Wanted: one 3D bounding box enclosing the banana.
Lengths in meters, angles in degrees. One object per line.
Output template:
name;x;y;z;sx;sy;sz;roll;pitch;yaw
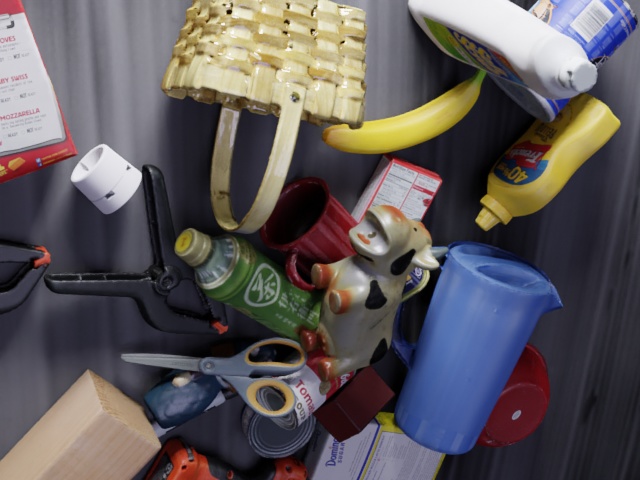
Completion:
banana;0.097;-0.133;1.174;0.197;0.037;0.069;-25;128;-6

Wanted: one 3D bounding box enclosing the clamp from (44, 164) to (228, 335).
clamp;-0.166;0.029;1.136;0.209;0.036;0.164;37;89;-35

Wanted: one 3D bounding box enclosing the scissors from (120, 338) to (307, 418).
scissors;-0.111;0.155;1.162;0.201;0.016;0.096;-9;79;-5

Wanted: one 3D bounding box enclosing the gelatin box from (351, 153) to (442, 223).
gelatin box;0.087;-0.047;1.217;0.073;0.030;0.089;20;105;-28

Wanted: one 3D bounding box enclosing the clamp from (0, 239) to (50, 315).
clamp;-0.350;0.058;1.067;0.171;0.039;0.120;-15;119;-17

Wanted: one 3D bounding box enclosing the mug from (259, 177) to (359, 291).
mug;-0.008;0.001;1.153;0.093;0.117;0.081;-14;138;35

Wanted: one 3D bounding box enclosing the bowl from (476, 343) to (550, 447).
bowl;0.242;0.213;1.391;0.162;0.055;0.162;-10;117;-19

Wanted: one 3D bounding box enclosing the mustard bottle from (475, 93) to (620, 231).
mustard bottle;0.250;-0.086;1.230;0.191;0.096;0.058;-48;123;3

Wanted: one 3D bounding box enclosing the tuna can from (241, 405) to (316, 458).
tuna can;-0.050;0.216;1.276;0.086;0.034;0.086;-9;116;-20

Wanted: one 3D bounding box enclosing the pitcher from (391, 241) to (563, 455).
pitcher;0.167;0.128;1.286;0.144;0.149;0.243;1;117;-41

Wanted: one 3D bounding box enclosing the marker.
marker;-0.141;0.194;1.234;0.121;0.020;0.020;-26;121;-10

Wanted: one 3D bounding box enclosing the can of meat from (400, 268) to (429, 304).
can of meat;0.058;0.035;1.209;0.102;0.057;0.083;-34;128;21

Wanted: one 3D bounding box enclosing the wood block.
wood block;-0.282;0.256;1.159;0.206;0.091;0.090;-47;123;2

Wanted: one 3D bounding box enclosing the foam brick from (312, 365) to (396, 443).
foam brick;0.040;0.194;1.267;0.051;0.053;0.078;51;51;-1

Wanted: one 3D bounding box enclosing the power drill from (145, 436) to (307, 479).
power drill;-0.127;0.324;1.280;0.187;0.057;0.184;24;98;-34

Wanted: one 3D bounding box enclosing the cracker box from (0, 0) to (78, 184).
cracker box;-0.333;-0.151;0.960;0.164;0.072;0.213;-23;119;-14

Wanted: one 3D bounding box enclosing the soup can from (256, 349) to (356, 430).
soup can;-0.017;0.161;1.224;0.102;0.069;0.068;-39;126;-31

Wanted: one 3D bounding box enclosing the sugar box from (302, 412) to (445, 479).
sugar box;0.072;0.264;1.347;0.176;0.048;0.093;14;107;-25

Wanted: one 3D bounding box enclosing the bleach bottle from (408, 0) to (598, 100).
bleach bottle;0.185;-0.199;1.057;0.068;0.251;0.102;-46;123;1

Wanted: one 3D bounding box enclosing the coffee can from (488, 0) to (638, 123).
coffee can;0.263;-0.215;1.172;0.140;0.103;0.102;-48;123;2
